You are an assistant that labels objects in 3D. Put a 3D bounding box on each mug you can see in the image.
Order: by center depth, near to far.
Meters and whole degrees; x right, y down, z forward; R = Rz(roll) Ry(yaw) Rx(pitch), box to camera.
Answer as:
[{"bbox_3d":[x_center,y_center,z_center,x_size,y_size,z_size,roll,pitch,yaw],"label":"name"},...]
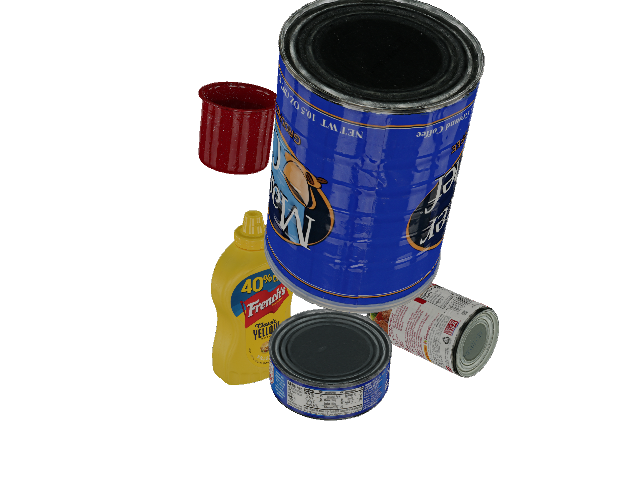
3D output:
[{"bbox_3d":[-0.092,-0.131,1.221,0.093,0.081,0.117,14,27,11],"label":"mug"}]

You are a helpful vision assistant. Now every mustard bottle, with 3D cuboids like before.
[{"bbox_3d":[-0.071,0.057,1.147,0.096,0.192,0.058,-16,31,-31],"label":"mustard bottle"}]

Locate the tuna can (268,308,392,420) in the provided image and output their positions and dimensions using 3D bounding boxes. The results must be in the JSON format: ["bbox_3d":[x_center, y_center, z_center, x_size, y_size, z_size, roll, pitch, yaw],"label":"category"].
[{"bbox_3d":[0.007,0.086,0.744,0.086,0.034,0.086,1,33,-1],"label":"tuna can"}]

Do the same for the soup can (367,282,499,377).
[{"bbox_3d":[0.102,0.075,0.969,0.102,0.068,0.068,23,15,38],"label":"soup can"}]

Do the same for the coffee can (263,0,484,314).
[{"bbox_3d":[0.024,-0.045,0.571,0.102,0.140,0.103,3,44,-4],"label":"coffee can"}]
